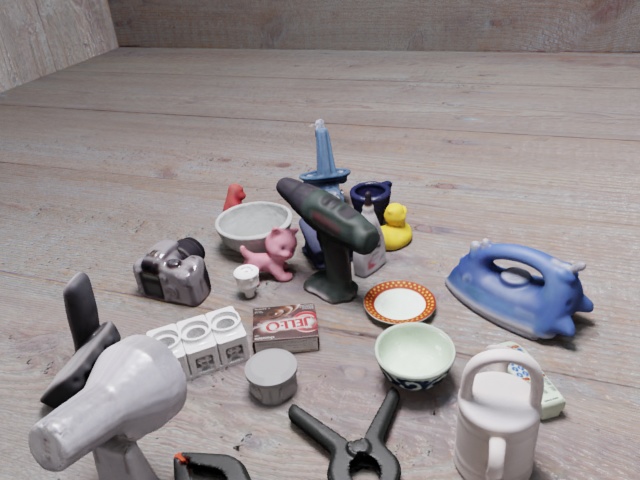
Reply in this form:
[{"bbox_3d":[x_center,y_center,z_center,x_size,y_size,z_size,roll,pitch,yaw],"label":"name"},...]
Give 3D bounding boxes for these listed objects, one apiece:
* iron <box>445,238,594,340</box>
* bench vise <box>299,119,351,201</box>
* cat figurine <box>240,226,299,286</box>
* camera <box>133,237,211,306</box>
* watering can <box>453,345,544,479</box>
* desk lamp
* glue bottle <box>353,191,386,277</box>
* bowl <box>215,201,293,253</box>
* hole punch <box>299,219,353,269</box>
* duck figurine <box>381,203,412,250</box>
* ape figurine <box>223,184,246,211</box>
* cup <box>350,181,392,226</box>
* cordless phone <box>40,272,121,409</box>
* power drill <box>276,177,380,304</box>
[{"bbox_3d":[0.329,0.063,0.984,0.257,0.142,0.119,21,40,36],"label":"iron"},{"bbox_3d":[0.026,-0.153,1.306,0.122,0.220,0.206,-18,33,-20],"label":"bench vise"},{"bbox_3d":[-0.097,0.022,1.131,0.128,0.118,0.067,-11,32,-11],"label":"cat figurine"},{"bbox_3d":[-0.276,0.046,1.132,0.142,0.101,0.137,9,34,22],"label":"camera"},{"bbox_3d":[0.219,0.205,0.712,0.101,0.194,0.172,-7,31,-3],"label":"watering can"},{"bbox_3d":[-0.247,0.249,0.682,0.117,0.214,0.203,8,33,21],"label":"desk lamp"},{"bbox_3d":[0.095,-0.016,1.115,0.037,0.173,0.078,19,39,34],"label":"glue bottle"},{"bbox_3d":[-0.139,-0.016,1.241,0.167,0.075,0.167,-3,31,2],"label":"bowl"},{"bbox_3d":[0.020,-0.006,1.187,0.109,0.091,0.100,-16,33,-18],"label":"hole punch"},{"bbox_3d":[0.156,-0.035,1.223,0.077,0.086,0.105,17,37,31],"label":"duck figurine"},{"bbox_3d":[-0.195,-0.089,1.354,0.076,0.092,0.077,-9,31,-7],"label":"ape figurine"},{"bbox_3d":[0.122,-0.078,1.290,0.091,0.095,0.118,23,40,37],"label":"cup"},{"bbox_3d":[-0.381,0.154,0.884,0.094,0.185,0.147,1,32,10],"label":"cordless phone"},{"bbox_3d":[0.010,0.004,1.059,0.228,0.209,0.076,23,40,37],"label":"power drill"}]
